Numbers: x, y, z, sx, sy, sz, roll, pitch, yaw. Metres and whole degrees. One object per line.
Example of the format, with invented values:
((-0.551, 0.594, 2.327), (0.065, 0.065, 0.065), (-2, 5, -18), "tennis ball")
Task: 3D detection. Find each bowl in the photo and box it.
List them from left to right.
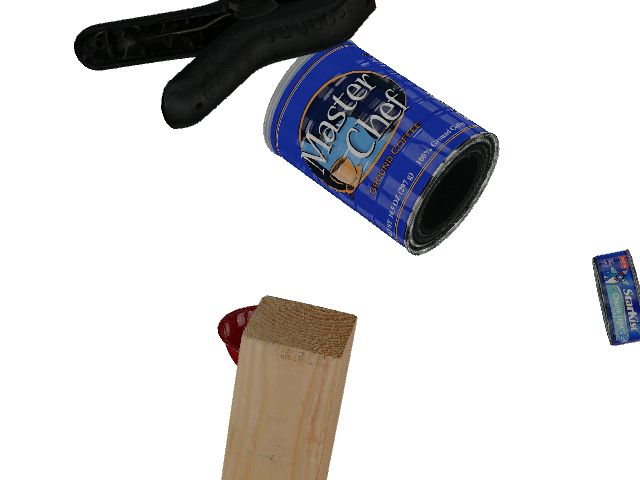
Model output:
((-0.052, 0.140, 1.362), (0.162, 0.055, 0.162), (5, 22, -2), "bowl")

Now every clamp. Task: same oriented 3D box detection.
((-0.037, -0.109, 0.572), (0.171, 0.039, 0.120), (-23, 42, -15), "clamp")

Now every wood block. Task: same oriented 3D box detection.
((-0.033, 0.167, 0.969), (0.090, 0.206, 0.090), (12, 23, 6), "wood block")

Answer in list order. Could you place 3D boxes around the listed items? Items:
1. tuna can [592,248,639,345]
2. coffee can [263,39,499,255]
((0.275, 0.053, 0.981), (0.034, 0.086, 0.086), (-12, -2, 11), "tuna can")
((0.043, -0.070, 0.777), (0.140, 0.103, 0.102), (37, 17, 23), "coffee can")
